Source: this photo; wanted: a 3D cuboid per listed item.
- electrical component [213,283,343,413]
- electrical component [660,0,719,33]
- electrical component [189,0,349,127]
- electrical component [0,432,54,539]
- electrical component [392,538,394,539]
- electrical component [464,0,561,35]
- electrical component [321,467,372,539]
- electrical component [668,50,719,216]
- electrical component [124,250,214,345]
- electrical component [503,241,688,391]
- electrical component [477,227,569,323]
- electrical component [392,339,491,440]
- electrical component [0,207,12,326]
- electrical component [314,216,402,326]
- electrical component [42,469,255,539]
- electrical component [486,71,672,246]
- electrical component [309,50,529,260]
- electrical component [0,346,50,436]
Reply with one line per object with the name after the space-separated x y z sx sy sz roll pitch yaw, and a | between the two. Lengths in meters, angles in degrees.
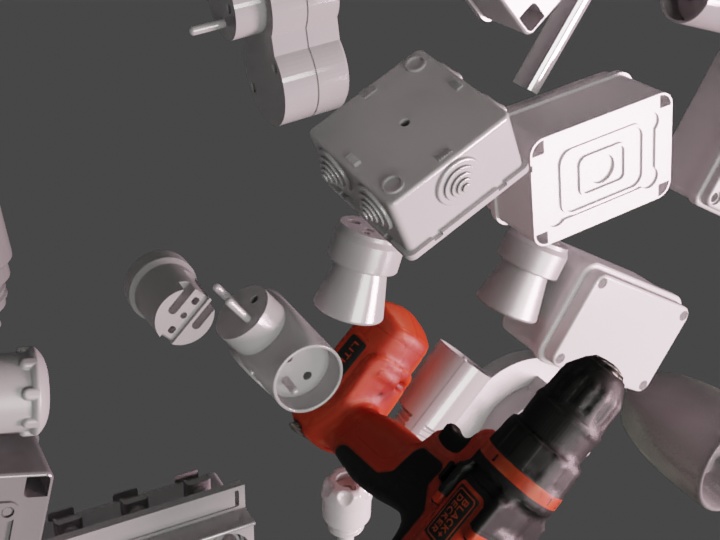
-0.056 0.035 0.618 0.044 0.077 0.079 -45 128 -3 | electrical component
0.242 -0.178 0.709 0.081 0.043 0.043 2 113 -32 | electrical component
-0.054 -0.138 0.542 0.074 0.052 0.138 -20 123 -22 | electrical component
-0.232 0.142 0.580 0.109 0.056 0.108 3 113 -33 | electrical component
0.060 0.198 0.797 0.081 0.043 0.043 -39 128 -9 | electrical component
0.087 -0.206 0.589 0.108 0.056 0.109 -49 129 0 | electrical component
-0.009 0.168 0.745 0.035 0.035 0.061 -14 124 -25 | electrical component
0.283 -0.089 0.772 0.109 0.056 0.108 17 105 -37 | electrical component
-0.105 0.016 0.597 0.040 0.046 0.040 -14 121 -25 | electrical component
0.170 0.034 0.768 0.113 0.057 0.078 19 104 -37 | electrical component
0.110 0.002 0.722 0.045 0.045 0.055 15 106 -36 | electrical component
0.048 0.092 0.733 0.043 0.043 0.081 35 94 -39 | electrical component
-0.194 -0.005 0.536 0.040 0.040 0.078 -18 123 -23 | electrical component
0.000 0.000 0.654 0.045 0.045 0.055 4 112 -33 | electrical component
-0.131 0.170 0.652 0.121 0.063 0.078 -13 121 -26 | electrical component
0.138 -0.074 0.691 0.113 0.057 0.078 -22 124 -20 | electrical component
0.031 -0.068 0.604 0.100 0.099 0.048 -38 141 -9 | electrical component
-0.198 0.066 0.569 0.062 0.048 0.048 -2 116 -24 | electrical component
